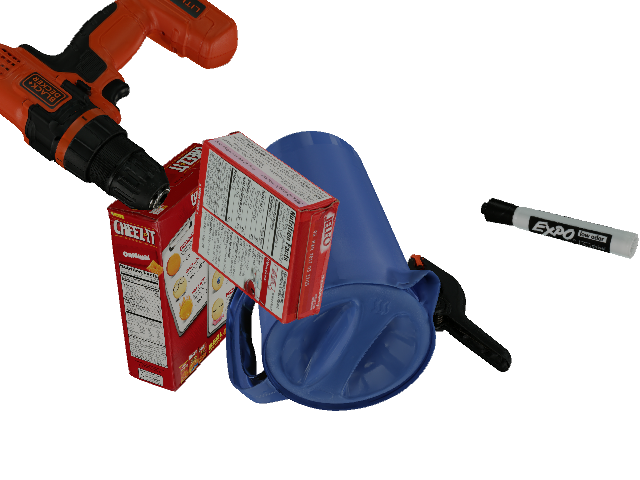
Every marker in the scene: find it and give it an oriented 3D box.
[{"bbox_3d":[0.178,-0.011,0.806,0.121,0.020,0.020,17,8,30],"label":"marker"}]

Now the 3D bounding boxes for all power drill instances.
[{"bbox_3d":[-0.149,-0.125,0.835,0.184,0.187,0.057,37,-34,9],"label":"power drill"}]

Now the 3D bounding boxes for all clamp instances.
[{"bbox_3d":[0.134,0.084,1.142,0.120,0.171,0.039,4,-44,-9],"label":"clamp"}]

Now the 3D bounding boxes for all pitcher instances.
[{"bbox_3d":[-0.004,0.019,0.894,0.149,0.145,0.243,1,37,-12],"label":"pitcher"}]

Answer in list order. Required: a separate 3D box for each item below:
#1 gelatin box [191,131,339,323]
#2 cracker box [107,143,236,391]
[{"bbox_3d":[-0.032,-0.008,0.587,0.030,0.073,0.089,-20,42,-38],"label":"gelatin box"},{"bbox_3d":[-0.148,0.026,1.146,0.072,0.214,0.164,14,34,23],"label":"cracker box"}]
